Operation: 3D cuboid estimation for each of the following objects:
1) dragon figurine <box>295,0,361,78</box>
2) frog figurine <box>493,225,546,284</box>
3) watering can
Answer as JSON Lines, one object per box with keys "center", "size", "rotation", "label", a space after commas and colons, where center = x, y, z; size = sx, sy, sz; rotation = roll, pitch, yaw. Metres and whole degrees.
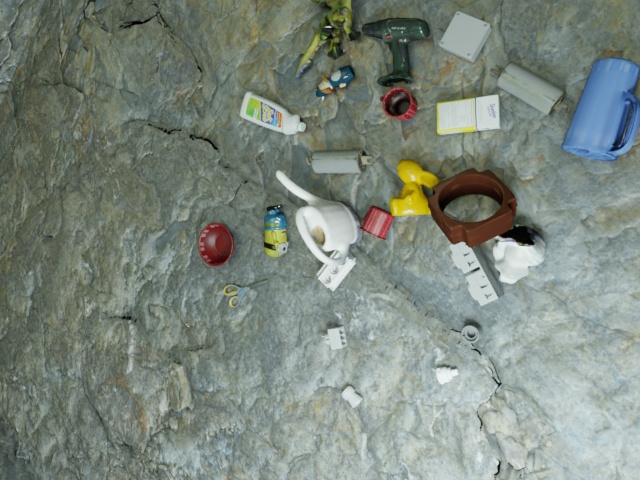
{"center": [0.027, -0.741, 1.702], "size": [0.121, 0.247, 0.405], "rotation": [16, -34, -41], "label": "dragon figurine"}
{"center": [0.544, 0.043, 1.411], "size": [0.137, 0.156, 0.125], "rotation": [4, 38, 29], "label": "frog figurine"}
{"center": [0.005, -0.081, 1.619], "size": [0.226, 0.351, 0.102], "rotation": [-12, -20, -45], "label": "watering can"}
